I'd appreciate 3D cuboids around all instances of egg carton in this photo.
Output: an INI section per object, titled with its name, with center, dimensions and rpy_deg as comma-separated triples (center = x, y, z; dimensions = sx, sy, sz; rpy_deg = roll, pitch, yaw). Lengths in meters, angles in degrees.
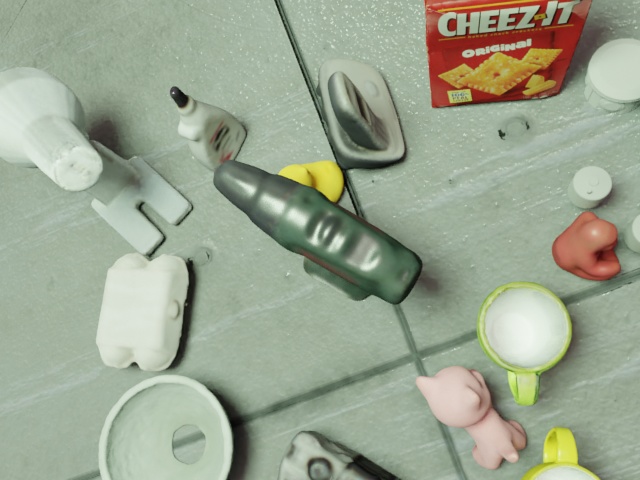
[egg carton]
center = -0.225, 0.092, 0.739
dimensions = 0.107, 0.069, 0.150
rpy_deg = 1, 76, 13

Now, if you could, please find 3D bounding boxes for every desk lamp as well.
[desk lamp]
center = -0.297, -0.100, 0.727
dimensions = 0.203, 0.214, 0.118
rpy_deg = 39, 87, 18

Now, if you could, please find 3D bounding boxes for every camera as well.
[camera]
center = 0.008, 0.299, 0.620
dimensions = 0.143, 0.101, 0.137
rpy_deg = 25, 83, 17

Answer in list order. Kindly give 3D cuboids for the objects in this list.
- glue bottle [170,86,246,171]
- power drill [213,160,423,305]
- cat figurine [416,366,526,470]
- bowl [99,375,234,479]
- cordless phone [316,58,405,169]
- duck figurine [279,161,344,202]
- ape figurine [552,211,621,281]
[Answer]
[glue bottle]
center = -0.149, -0.147, 0.727
dimensions = 0.037, 0.173, 0.078
rpy_deg = 22, 82, 17
[power drill]
center = 0.006, 0.002, 0.638
dimensions = 0.229, 0.209, 0.076
rpy_deg = 28, 84, 17
[cat figurine]
center = 0.162, 0.183, 0.606
dimensions = 0.067, 0.118, 0.127
rpy_deg = -41, 71, 0
[bowl]
center = -0.172, 0.247, 0.686
dimensions = 0.167, 0.075, 0.167
rpy_deg = -3, 76, 12
[cordless phone]
center = 0.039, -0.173, 0.687
dimensions = 0.094, 0.185, 0.147
rpy_deg = -19, 73, 7
[duck figurine]
center = -0.022, -0.069, 0.726
dimensions = 0.104, 0.086, 0.077
rpy_deg = -33, 72, 3
[ape figurine]
center = 0.301, 0.003, 0.635
dimensions = 0.076, 0.092, 0.078
rpy_deg = 1, 76, 13
